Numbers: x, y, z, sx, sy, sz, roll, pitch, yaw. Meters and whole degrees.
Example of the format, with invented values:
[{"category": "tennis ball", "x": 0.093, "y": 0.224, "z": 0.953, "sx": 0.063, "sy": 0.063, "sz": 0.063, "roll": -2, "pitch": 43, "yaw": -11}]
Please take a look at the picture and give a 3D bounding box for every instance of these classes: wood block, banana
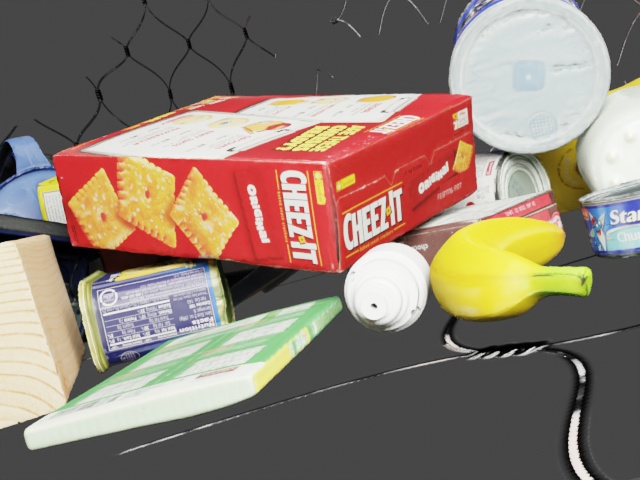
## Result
[{"category": "wood block", "x": -0.198, "y": 0.052, "z": 0.629, "sx": 0.090, "sy": 0.091, "sz": 0.206, "roll": -16, "pitch": 4, "yaw": -9}, {"category": "banana", "x": 0.090, "y": 0.014, "z": 0.524, "sx": 0.070, "sy": 0.037, "sz": 0.197, "roll": 5, "pitch": 8, "yaw": 9}]

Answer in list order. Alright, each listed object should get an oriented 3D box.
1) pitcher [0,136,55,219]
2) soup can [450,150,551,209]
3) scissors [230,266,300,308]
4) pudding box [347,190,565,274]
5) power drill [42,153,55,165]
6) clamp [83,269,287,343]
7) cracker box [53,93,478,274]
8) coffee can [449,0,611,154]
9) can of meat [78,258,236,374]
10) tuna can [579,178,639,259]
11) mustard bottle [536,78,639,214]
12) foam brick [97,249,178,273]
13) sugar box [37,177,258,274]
[{"category": "pitcher", "x": -0.283, "y": 0.011, "z": 1.038, "sx": 0.243, "sy": 0.145, "sz": 0.149, "roll": -25, "pitch": 38, "yaw": 62}, {"category": "soup can", "x": 0.105, "y": -0.025, "z": 0.762, "sx": 0.102, "sy": 0.068, "sz": 0.068, "roll": -10, "pitch": 6, "yaw": 44}, {"category": "scissors", "x": -0.005, "y": 0.001, "z": 0.779, "sx": 0.096, "sy": 0.016, "sz": 0.202, "roll": -31, "pitch": -6, "yaw": -38}, {"category": "pudding box", "x": 0.084, "y": 0.002, "z": 0.680, "sx": 0.114, "sy": 0.039, "sz": 0.089, "roll": -9, "pitch": 7, "yaw": 44}, {"category": "power drill", "x": -0.179, "y": -0.061, "z": 1.062, "sx": 0.184, "sy": 0.057, "sz": 0.188, "roll": 18, "pitch": -21, "yaw": -34}, {"category": "clamp", "x": -0.138, "y": 0.047, "z": 0.884, "sx": 0.165, "sy": 0.036, "sz": 0.209, "roll": -3, "pitch": 15, "yaw": 45}, {"category": "cracker box", "x": -0.033, "y": -0.041, "z": 0.671, "sx": 0.214, "sy": 0.072, "sz": 0.163, "roll": 6, "pitch": 22, "yaw": 36}, {"category": "coffee can", "x": 0.143, "y": -0.127, "z": 0.750, "sx": 0.103, "sy": 0.103, "sz": 0.140, "roll": -14, "pitch": 16, "yaw": 13}, {"category": "can of meat", "x": -0.099, "y": 0.041, "z": 0.672, "sx": 0.084, "sy": 0.057, "sz": 0.102, "roll": -13, "pitch": 4, "yaw": -3}, {"category": "tuna can", "x": 0.186, "y": -0.016, "z": 0.576, "sx": 0.086, "sy": 0.034, "sz": 0.086, "roll": -15, "pitch": 4, "yaw": 1}, {"category": "mustard bottle", "x": 0.257, "y": -0.082, "z": 0.830, "sx": 0.192, "sy": 0.096, "sz": 0.058, "roll": -13, "pitch": 34, "yaw": 19}, {"category": "foam brick", "x": -0.115, "y": 0.028, "z": 0.758, "sx": 0.051, "sy": 0.078, "sz": 0.052, "roll": -14, "pitch": 4, "yaw": 30}, {"category": "sugar box", "x": -0.131, "y": -0.016, "z": 0.854, "sx": 0.176, "sy": 0.093, "sz": 0.048, "roll": -7, "pitch": 15, "yaw": 14}]
